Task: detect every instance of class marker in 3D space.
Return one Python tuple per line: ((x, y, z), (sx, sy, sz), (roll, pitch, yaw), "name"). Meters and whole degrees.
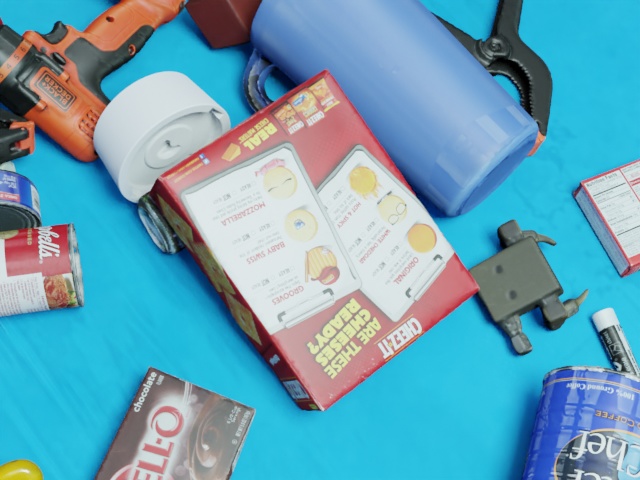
((0.253, 0.113, 0.863), (0.020, 0.020, 0.121), (-15, 67, -11), "marker")

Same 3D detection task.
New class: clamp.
((-0.320, -0.080, 0.854), (0.171, 0.039, 0.120), (5, 46, -1), "clamp")
((0.161, -0.175, 0.981), (0.164, 0.036, 0.210), (-23, 71, -18), "clamp")

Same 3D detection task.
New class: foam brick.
((-0.073, -0.217, 0.957), (0.053, 0.051, 0.078), (-3, 44, 41), "foam brick")

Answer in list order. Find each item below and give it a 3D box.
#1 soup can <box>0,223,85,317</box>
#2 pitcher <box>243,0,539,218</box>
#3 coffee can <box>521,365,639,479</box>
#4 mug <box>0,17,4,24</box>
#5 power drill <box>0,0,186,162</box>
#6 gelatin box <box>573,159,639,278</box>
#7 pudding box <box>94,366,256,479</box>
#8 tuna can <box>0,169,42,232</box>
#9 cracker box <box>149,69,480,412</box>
((-0.240, 0.026, 0.836), (0.102, 0.068, 0.068), (-7, 66, -9), "soup can")
((0.058, -0.129, 0.911), (0.243, 0.149, 0.144), (46, 55, 12), "pitcher")
((0.200, 0.177, 0.783), (0.103, 0.103, 0.140), (18, 65, 4), "coffee can")
((-0.335, -0.183, 0.917), (0.117, 0.093, 0.081), (35, 62, 14), "mug")
((-0.215, -0.186, 0.909), (0.184, 0.057, 0.187), (43, 64, -22), "power drill")
((0.273, -0.022, 0.922), (0.073, 0.030, 0.089), (-22, 68, -12), "gelatin box")
((-0.110, 0.164, 0.799), (0.090, 0.039, 0.113), (21, 66, 5), "pudding box")
((-0.266, -0.022, 0.848), (0.086, 0.086, 0.034), (-8, 64, -8), "tuna can")
((-0.005, 0.001, 0.836), (0.164, 0.072, 0.213), (-35, 92, -18), "cracker box")
